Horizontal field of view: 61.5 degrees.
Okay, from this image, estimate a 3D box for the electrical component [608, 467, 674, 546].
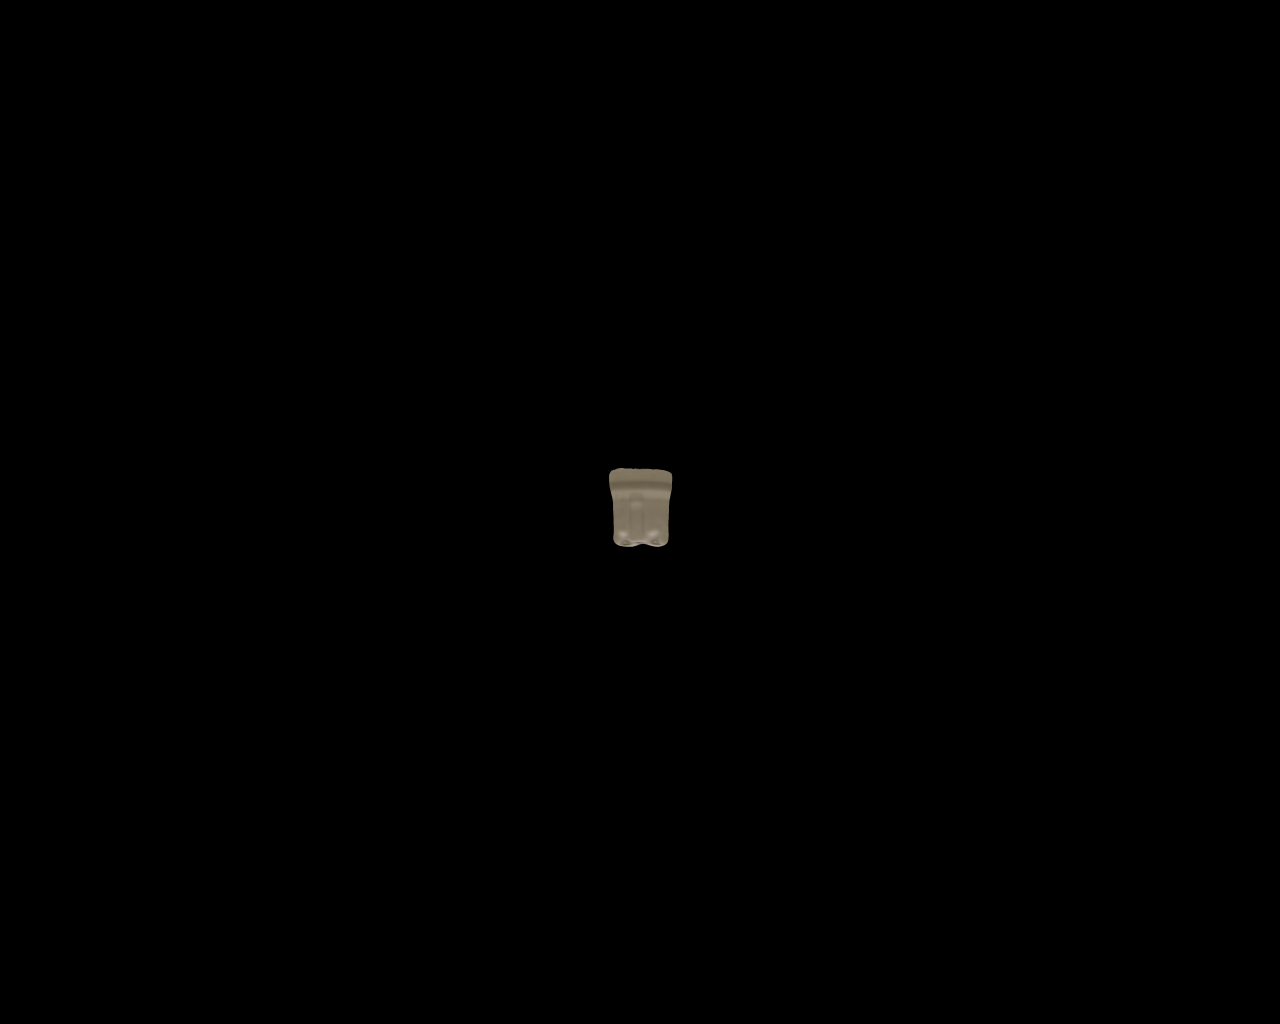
[{"bbox_3d":[0.001,-0.003,0.650,0.040,0.046,0.040,0,-4,0],"label":"electrical component"}]
